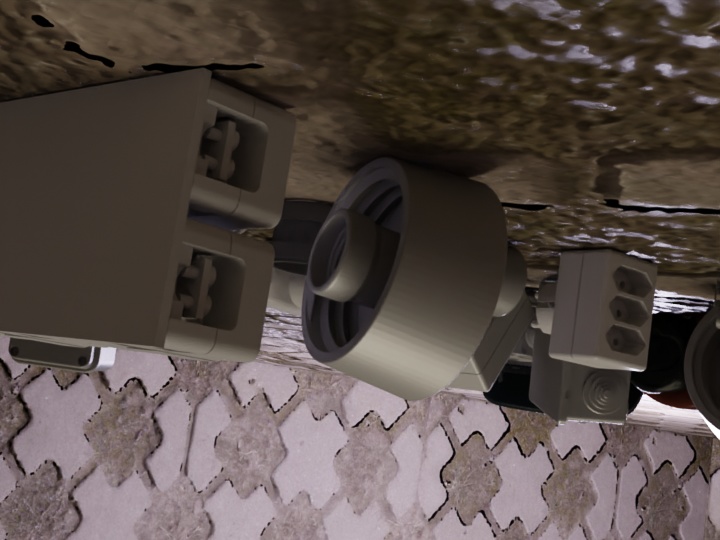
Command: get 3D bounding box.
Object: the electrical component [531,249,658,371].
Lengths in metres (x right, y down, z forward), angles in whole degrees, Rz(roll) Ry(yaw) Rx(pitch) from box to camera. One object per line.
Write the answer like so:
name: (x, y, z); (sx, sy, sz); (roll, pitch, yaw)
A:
electrical component: (0.135, 0.025, 0.662); (0.047, 0.065, 0.077); (15, 170, -36)

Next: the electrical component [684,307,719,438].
electrical component: (0.258, 0.063, 0.676); (0.108, 0.108, 0.060); (3, 164, 34)

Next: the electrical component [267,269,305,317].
electrical component: (-0.046, 0.010, 0.826); (0.079, 0.044, 0.077); (3, 170, 34)

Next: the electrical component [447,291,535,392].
electrical component: (0.077, 0.030, 0.768); (0.047, 0.083, 0.075); (2, 132, 39)

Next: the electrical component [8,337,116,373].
electrical component: (-0.246, 0.027, 0.913); (0.078, 0.113, 0.057); (7, 175, 6)

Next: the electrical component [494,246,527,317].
electrical component: (0.066, 0.001, 0.649); (0.055, 0.045, 0.045); (14, 170, -31)

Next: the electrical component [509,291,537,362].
electrical component: (0.121, 0.045, 0.869); (0.080, 0.051, 0.080); (8, 172, 1)

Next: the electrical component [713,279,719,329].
electrical component: (0.237, 0.020, 0.610); (0.064, 0.042, 0.081); (6, 171, 29)

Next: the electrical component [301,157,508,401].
electrical component: (0.011, 0.000, 0.494); (0.060, 0.108, 0.108); (19, 168, -24)

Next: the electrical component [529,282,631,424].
electrical component: (0.154, 0.057, 0.746); (0.048, 0.099, 0.099); (4, -176, -4)

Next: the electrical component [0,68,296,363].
electrical component: (-0.116, -0.019, 0.477); (0.186, 0.105, 0.060); (1, 169, 42)
